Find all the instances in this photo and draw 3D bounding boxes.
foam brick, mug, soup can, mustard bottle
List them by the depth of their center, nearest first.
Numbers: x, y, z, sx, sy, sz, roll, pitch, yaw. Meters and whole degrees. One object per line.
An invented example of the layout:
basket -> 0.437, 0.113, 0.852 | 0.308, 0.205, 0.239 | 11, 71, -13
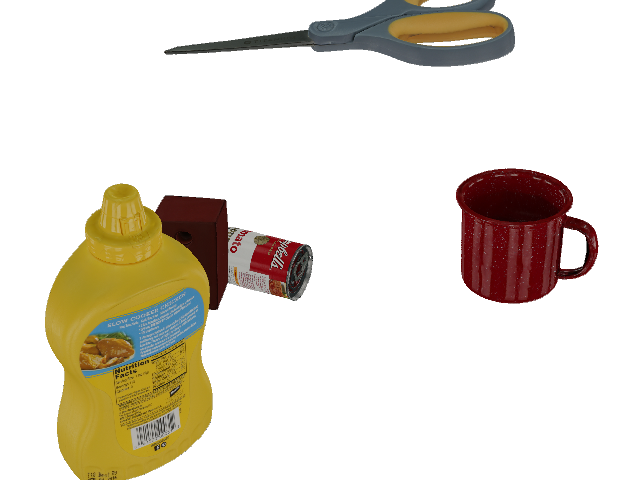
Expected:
mustard bottle -> -0.110, 0.051, 0.616 | 0.096, 0.192, 0.058 | -21, 44, -29
foam brick -> -0.104, 0.009, 0.859 | 0.053, 0.078, 0.051 | 2, 23, 6
mug -> 0.168, 0.000, 0.874 | 0.117, 0.081, 0.093 | 11, 34, 21
soup can -> -0.069, 0.026, 1.266 | 0.102, 0.068, 0.068 | 14, 5, 21

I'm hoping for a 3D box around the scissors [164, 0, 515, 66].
scissors -> 0.016, -0.131, 0.630 | 0.202, 0.016, 0.096 | 6, 42, 19
